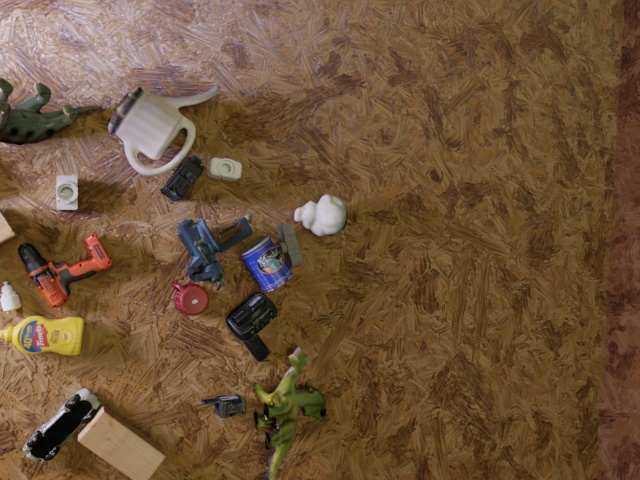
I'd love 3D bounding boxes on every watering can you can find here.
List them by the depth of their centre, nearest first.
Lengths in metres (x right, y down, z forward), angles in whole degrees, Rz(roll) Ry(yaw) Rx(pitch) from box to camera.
[{"bbox_3d":[-0.448,-0.352,1.463,0.223,0.103,0.352,33,73,-18],"label":"watering can"}]

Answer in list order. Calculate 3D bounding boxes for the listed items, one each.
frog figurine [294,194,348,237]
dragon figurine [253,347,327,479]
[{"bbox_3d":[0.005,-0.083,1.640,0.158,0.124,0.137,17,98,-34],"label":"frog figurine"},{"bbox_3d":[-0.075,0.531,1.552,0.243,0.121,0.411,-4,87,-33],"label":"dragon figurine"}]
